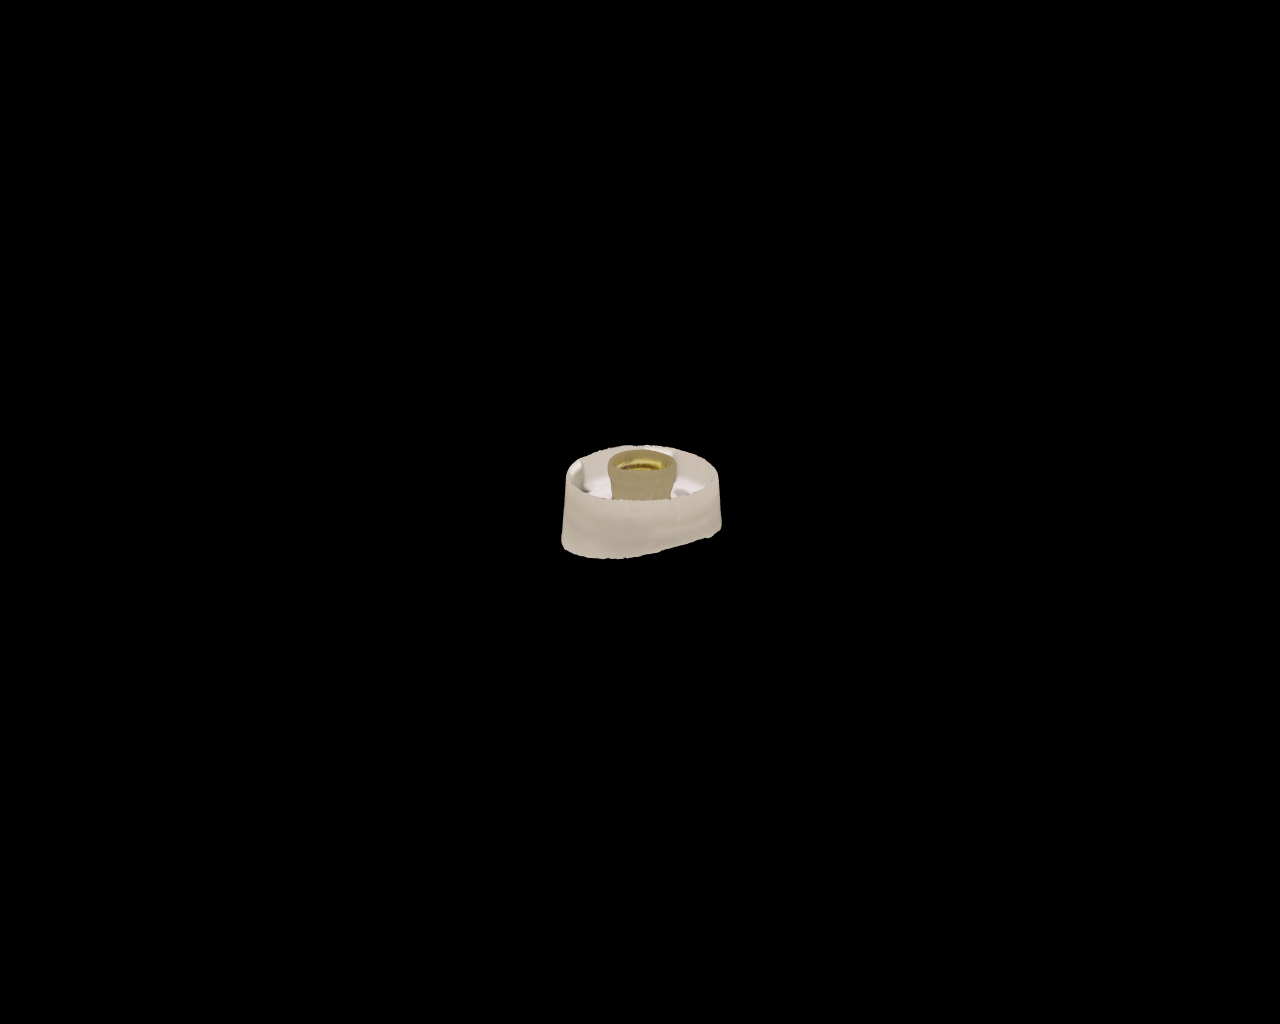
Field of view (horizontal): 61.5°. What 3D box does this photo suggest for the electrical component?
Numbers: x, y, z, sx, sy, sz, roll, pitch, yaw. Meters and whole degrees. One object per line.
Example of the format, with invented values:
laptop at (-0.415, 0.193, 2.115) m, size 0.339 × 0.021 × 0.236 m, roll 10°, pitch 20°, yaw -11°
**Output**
electrical component at (0.001, -0.003, 0.650) m, size 0.099 × 0.064 × 0.099 m, roll 0°, pitch 25°, yaw 0°
